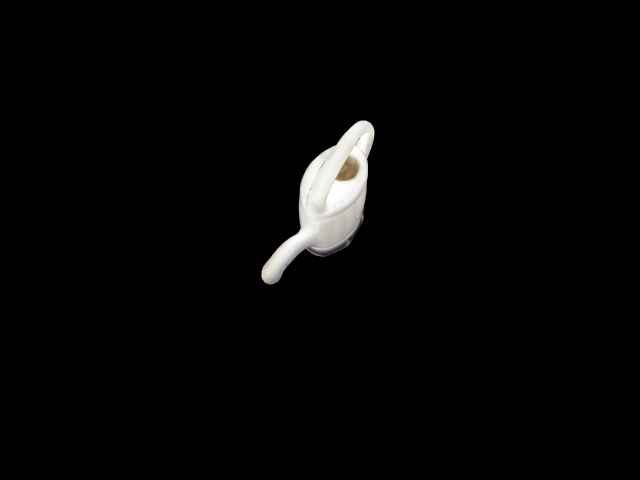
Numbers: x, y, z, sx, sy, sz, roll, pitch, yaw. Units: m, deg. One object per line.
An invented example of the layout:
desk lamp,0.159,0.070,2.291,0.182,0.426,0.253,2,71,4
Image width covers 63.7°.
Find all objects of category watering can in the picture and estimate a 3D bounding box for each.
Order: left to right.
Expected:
watering can,0.003,-0.043,0.850,0.104,0.354,0.219,25,-26,13
